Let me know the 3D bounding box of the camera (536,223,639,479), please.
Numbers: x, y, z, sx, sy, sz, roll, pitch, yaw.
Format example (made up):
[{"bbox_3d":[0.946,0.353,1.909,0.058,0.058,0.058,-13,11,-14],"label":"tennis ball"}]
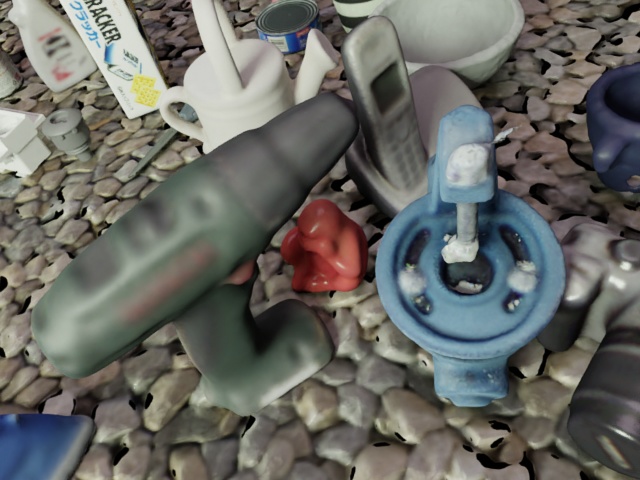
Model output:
[{"bbox_3d":[0.201,0.068,0.368,0.142,0.101,0.137,27,63,31],"label":"camera"}]

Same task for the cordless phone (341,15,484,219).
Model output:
[{"bbox_3d":[0.082,-0.120,0.493,0.093,0.185,0.148,27,63,31],"label":"cordless phone"}]

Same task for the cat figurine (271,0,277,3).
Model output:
[{"bbox_3d":[-0.045,-0.375,0.775,0.067,0.118,0.128,4,53,18],"label":"cat figurine"}]

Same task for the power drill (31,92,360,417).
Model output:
[{"bbox_3d":[-0.057,0.030,0.393,0.230,0.209,0.075,-32,51,-12],"label":"power drill"}]

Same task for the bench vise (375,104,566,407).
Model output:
[{"bbox_3d":[0.086,-0.019,0.389,0.121,0.220,0.207,-16,50,1],"label":"bench vise"}]

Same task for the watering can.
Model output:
[{"bbox_3d":[-0.071,-0.155,0.555,0.173,0.194,0.100,-30,51,-10],"label":"watering can"}]

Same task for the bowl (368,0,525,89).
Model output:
[{"bbox_3d":[0.133,-0.208,0.624,0.167,0.075,0.167,-7,51,9],"label":"bowl"}]

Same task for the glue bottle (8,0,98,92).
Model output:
[{"bbox_3d":[-0.363,-0.282,0.745,0.078,0.173,0.037,-42,54,-19],"label":"glue bottle"}]

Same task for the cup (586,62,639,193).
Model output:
[{"bbox_3d":[0.257,-0.076,0.473,0.091,0.095,0.118,33,66,33],"label":"cup"}]

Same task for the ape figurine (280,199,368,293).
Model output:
[{"bbox_3d":[0.004,0.002,0.477,0.076,0.092,0.077,-37,52,-16],"label":"ape figurine"}]

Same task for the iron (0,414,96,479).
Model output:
[{"bbox_3d":[-0.293,0.181,0.376,0.259,0.142,0.118,-39,53,-17],"label":"iron"}]
